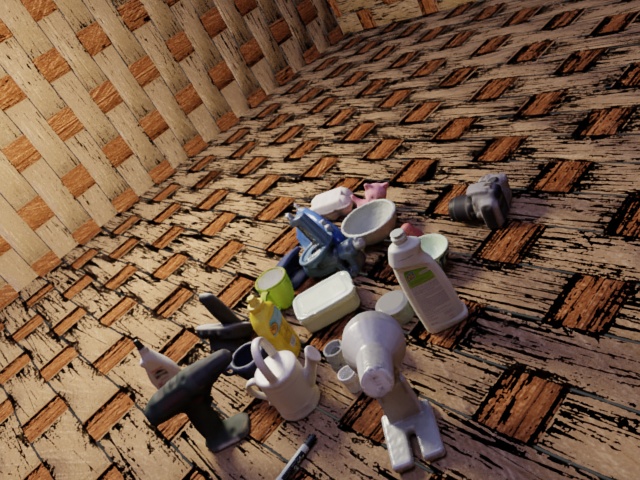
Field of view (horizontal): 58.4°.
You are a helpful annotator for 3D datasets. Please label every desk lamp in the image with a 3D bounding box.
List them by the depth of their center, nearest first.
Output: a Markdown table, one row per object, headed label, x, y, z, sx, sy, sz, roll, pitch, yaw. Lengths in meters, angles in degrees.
| label | x | y | z | sx | sy | sz | roll | pitch | yaw |
| --- | --- | --- | --- | --- | --- | --- | --- | --- | --- |
| desk lamp | 0.123 | 0.256 | 1.013 | 0.118 | 0.214 | 0.203 | -26 | 29 | 9 |

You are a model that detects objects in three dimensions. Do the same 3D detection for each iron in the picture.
| label | x | y | z | sx | sy | sz | roll | pitch | yaw |
| --- | --- | --- | --- | --- | --- | --- | --- | --- | --- |
| iron | 0.007 | -0.027 | 1.652 | 0.119 | 0.142 | 0.257 | -39 | 29 | -14 |

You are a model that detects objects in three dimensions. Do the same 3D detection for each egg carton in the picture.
| label | x | y | z | sx | sy | sz | roll | pitch | yaw |
| --- | --- | --- | --- | --- | --- | --- | --- | --- | --- |
| egg carton | 0.038 | -0.110 | 1.831 | 0.150 | 0.069 | 0.107 | -19 | 31 | 21 |

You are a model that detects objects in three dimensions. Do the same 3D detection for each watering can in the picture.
| label | x | y | z | sx | sy | sz | roll | pitch | yaw |
| --- | --- | --- | --- | --- | --- | --- | --- | --- | --- |
| watering can | -0.079 | 0.275 | 1.196 | 0.173 | 0.194 | 0.100 | -35 | 29 | -7 |

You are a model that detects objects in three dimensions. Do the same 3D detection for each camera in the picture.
| label | x | y | z | sx | sy | sz | roll | pitch | yaw |
| --- | --- | --- | --- | --- | --- | --- | --- | --- | --- |
| camera | 0.398 | -0.103 | 1.442 | 0.136 | 0.101 | 0.143 | -7 | 36 | 37 |

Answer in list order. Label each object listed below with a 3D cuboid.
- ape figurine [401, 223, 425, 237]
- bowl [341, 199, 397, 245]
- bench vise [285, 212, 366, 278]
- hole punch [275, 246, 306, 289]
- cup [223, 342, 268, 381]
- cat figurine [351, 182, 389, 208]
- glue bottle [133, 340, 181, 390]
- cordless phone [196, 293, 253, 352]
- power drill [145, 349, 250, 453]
| label | x | y | z | sx | sy | sz | roll | pitch | yaw |
| --- | --- | --- | --- | --- | --- | --- | --- | --- | --- |
| ape figurine | 0.234 | -0.006 | 1.453 | 0.075 | 0.092 | 0.078 | 8 | 47 | 49 |
| bowl | 0.148 | -0.037 | 1.604 | 0.167 | 0.075 | 0.167 | -23 | 29 | 14 |
| bench vise | 0.015 | -0.001 | 1.520 | 0.207 | 0.220 | 0.121 | -21 | 30 | 18 |
| hole punch | -0.096 | 0.078 | 1.635 | 0.100 | 0.091 | 0.109 | -1 | 40 | 43 |
| cup | -0.161 | 0.304 | 1.334 | 0.117 | 0.095 | 0.091 | -29 | 28 | 4 |
| cat figurine | 0.151 | -0.123 | 1.693 | 0.127 | 0.118 | 0.067 | -9 | 35 | 34 |
| glue bottle | -0.428 | 0.319 | 1.483 | 0.078 | 0.173 | 0.037 | -33 | 29 | -3 |
| cordless phone | -0.277 | 0.204 | 1.509 | 0.147 | 0.185 | 0.094 | -10 | 35 | 33 |
| power drill | -0.241 | 0.349 | 1.219 | 0.229 | 0.209 | 0.075 | -28 | 29 | 5 |
